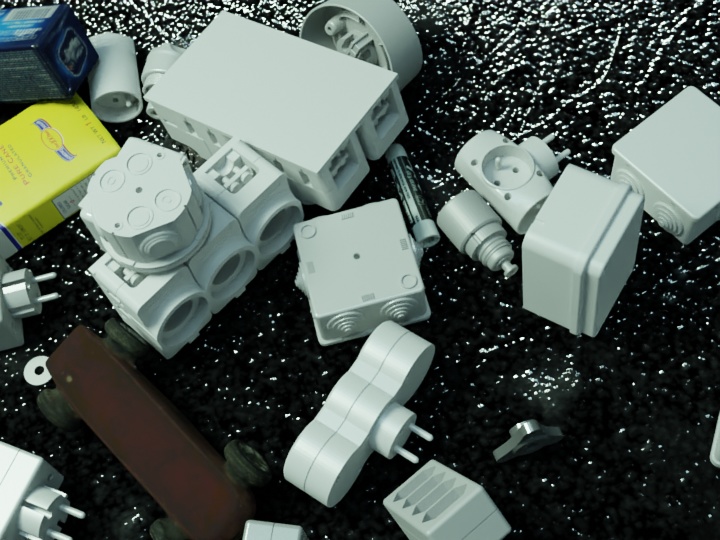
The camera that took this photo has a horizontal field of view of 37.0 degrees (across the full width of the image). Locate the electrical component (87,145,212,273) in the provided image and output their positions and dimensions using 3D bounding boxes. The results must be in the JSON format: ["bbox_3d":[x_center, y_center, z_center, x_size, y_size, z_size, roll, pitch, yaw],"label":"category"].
[{"bbox_3d":[-0.148,-0.043,0.753,0.080,0.051,0.080,-3,62,5],"label":"electrical component"}]

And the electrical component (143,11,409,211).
[{"bbox_3d":[-0.067,-0.129,0.871,0.186,0.060,0.105,26,68,30],"label":"electrical component"}]

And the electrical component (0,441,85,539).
[{"bbox_3d":[-0.231,0.169,0.757,0.077,0.047,0.065,18,66,14],"label":"electrical component"}]

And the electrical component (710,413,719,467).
[{"bbox_3d":[0.307,0.093,0.732,0.109,0.056,0.108,15,65,14],"label":"electrical component"}]

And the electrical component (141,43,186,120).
[{"bbox_3d":[-0.167,-0.159,0.924,0.043,0.043,0.062,7,64,10],"label":"electrical component"}]

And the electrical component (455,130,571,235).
[{"bbox_3d":[0.129,-0.079,0.849,0.079,0.044,0.077,-35,64,-12],"label":"electrical component"}]

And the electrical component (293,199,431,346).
[{"bbox_3d":[0.000,0.000,0.819,0.100,0.048,0.099,-15,62,-1],"label":"electrical component"}]

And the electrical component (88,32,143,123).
[{"bbox_3d":[-0.215,-0.173,0.936,0.043,0.043,0.081,-13,62,-1],"label":"electrical component"}]

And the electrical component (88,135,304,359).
[{"bbox_3d":[-0.117,-0.014,0.816,0.062,0.089,0.150,38,72,22],"label":"electrical component"}]

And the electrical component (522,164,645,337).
[{"bbox_3d":[0.160,-0.011,0.771,0.057,0.113,0.078,25,68,21],"label":"electrical component"}]

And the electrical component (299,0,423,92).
[{"bbox_3d":[0.001,-0.182,0.889,0.064,0.099,0.099,-41,65,-21],"label":"electrical component"}]

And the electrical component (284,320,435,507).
[{"bbox_3d":[0.015,0.108,0.758,0.074,0.052,0.138,29,69,19],"label":"electrical component"}]

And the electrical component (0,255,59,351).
[{"bbox_3d":[-0.273,0.021,0.838,0.077,0.047,0.065,-15,62,-1],"label":"electrical component"}]

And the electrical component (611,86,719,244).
[{"bbox_3d":[0.254,-0.080,0.832,0.100,0.048,0.099,-37,65,-13],"label":"electrical component"}]

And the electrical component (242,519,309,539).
[{"bbox_3d":[-0.041,0.208,0.715,0.077,0.047,0.065,5,63,8],"label":"electrical component"}]

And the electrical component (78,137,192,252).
[{"bbox_3d":[-0.173,-0.059,0.861,0.061,0.061,0.096,20,67,16],"label":"electrical component"}]

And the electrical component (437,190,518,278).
[{"bbox_3d":[0.093,-0.026,0.827,0.040,0.040,0.078,-33,64,-11],"label":"electrical component"}]

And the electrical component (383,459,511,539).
[{"bbox_3d":[0.066,0.176,0.711,0.047,0.083,0.075,-38,103,-13],"label":"electrical component"}]
